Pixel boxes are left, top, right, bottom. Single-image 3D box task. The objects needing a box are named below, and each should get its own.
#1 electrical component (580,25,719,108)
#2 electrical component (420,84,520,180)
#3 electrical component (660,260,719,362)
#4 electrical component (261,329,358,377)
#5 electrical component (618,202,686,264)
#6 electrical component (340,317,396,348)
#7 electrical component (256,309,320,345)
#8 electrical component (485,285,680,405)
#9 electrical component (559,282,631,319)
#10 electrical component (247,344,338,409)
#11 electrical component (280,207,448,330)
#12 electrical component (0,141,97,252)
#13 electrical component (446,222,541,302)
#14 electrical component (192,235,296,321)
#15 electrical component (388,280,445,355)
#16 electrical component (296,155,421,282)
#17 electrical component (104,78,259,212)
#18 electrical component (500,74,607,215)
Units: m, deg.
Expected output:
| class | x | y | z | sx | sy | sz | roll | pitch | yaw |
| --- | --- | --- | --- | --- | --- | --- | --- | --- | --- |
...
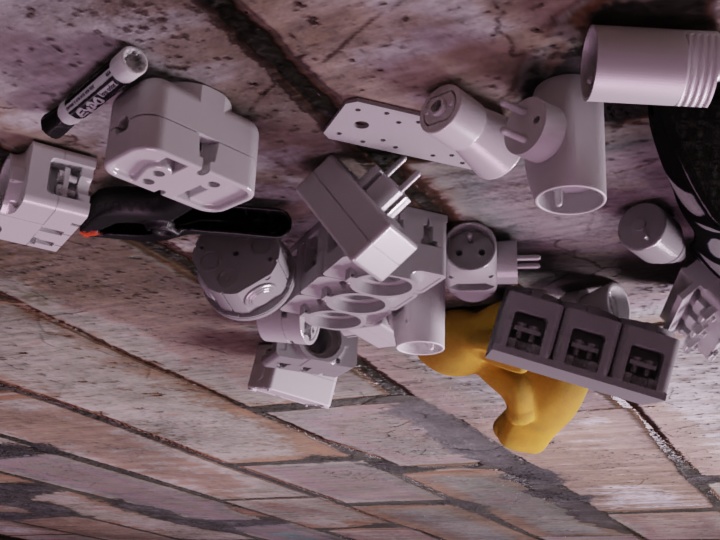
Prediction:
| class | x | y | z | sx | sy | sz | roll | pitch | yaw |
| --- | --- | --- | --- | --- | --- | --- | --- | --- | --- |
| electrical component | 0.171 | -0.116 | 0.614 | 0.081 | 0.043 | 0.043 | 3 | 159 | -1 |
| electrical component | 0.070 | -0.091 | 0.694 | 0.044 | 0.044 | 0.065 | -18 | 147 | 42 |
| electrical component | 0.306 | 0.029 | 0.931 | 0.079 | 0.063 | 0.121 | -38 | 159 | -8 |
| electrical component | -0.051 | 0.077 | 1.131 | 0.089 | 0.050 | 0.056 | 11 | 158 | -22 |
| electrical component | 0.236 | -0.024 | 0.848 | 0.040 | 0.040 | 0.078 | -14 | 153 | 36 |
| electrical component | 0.003 | 0.045 | 1.045 | 0.077 | 0.047 | 0.066 | -9 | 156 | 28 |
| electrical component | -0.070 | 0.045 | 1.044 | 0.047 | 0.055 | 0.055 | 0 | 159 | 19 |
| electrical component | 0.193 | 0.065 | 0.944 | 0.150 | 0.061 | 0.089 | 16 | 172 | 5 |
| electrical component | 0.218 | 0.038 | 1.006 | 0.055 | 0.045 | 0.045 | -16 | 152 | 40 |
| electrical component | -0.068 | 0.118 | 1.217 | 0.096 | 0.061 | 0.062 | 20 | 167 | -26 |
| electrical component | 0.000 | 0.000 | 0.908 | 0.089 | 0.061 | 0.150 | 11 | 157 | -21 |
| electrical component | -0.242 | -0.055 | 0.809 | 0.056 | 0.050 | 0.089 | 14 | 156 | -28 |
| electrical component | 0.112 | -0.006 | 0.905 | 0.079 | 0.043 | 0.077 | -1 | 159 | 8 |
| electrical component | -0.096 | -0.003 | 0.890 | 0.080 | 0.080 | 0.051 | -1 | 153 | 10 |
| electrical component | 0.050 | 0.040 | 0.984 | 0.043 | 0.077 | 0.079 | 8 | 159 | -15 |
| electrical component | 0.011 | -0.050 | 0.774 | 0.076 | 0.083 | 0.047 | -43 | 146 | 8 |
| electrical component | -0.115 | -0.084 | 0.707 | 0.054 | 0.059 | 0.095 | -18 | 151 | 42 |
| electrical component | 0.116 | -0.082 | 0.660 | 0.079 | 0.077 | 0.043 | 17 | 155 | -32 |
